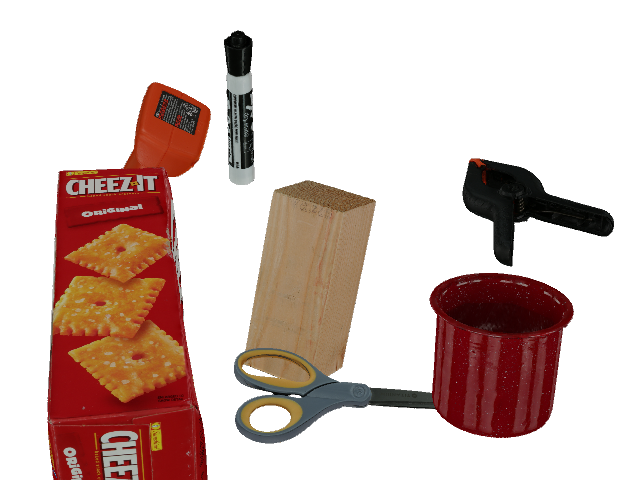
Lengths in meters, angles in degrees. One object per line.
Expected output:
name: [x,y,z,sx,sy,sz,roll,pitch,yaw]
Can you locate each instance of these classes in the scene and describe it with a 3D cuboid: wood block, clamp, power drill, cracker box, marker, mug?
wood block: [-0.013,0.047,1.201,0.090,0.206,0.090,18,18,22]
clamp: [0.200,-0.035,1.033,0.120,0.039,0.171,-7,34,-12]
power drill: [-0.158,-0.022,0.872,0.057,0.188,0.184,25,31,-17]
cracker box: [-0.103,0.082,0.580,0.072,0.164,0.214,-4,34,-9]
marker: [-0.056,-0.090,0.737,0.020,0.121,0.020,1,42,-1]
mug: [0.117,0.072,0.723,0.093,0.081,0.117,1,23,-1]

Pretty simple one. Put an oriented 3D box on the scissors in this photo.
scissors: [0.018,0.140,0.871,0.202,0.096,0.016,16,-39,11]
